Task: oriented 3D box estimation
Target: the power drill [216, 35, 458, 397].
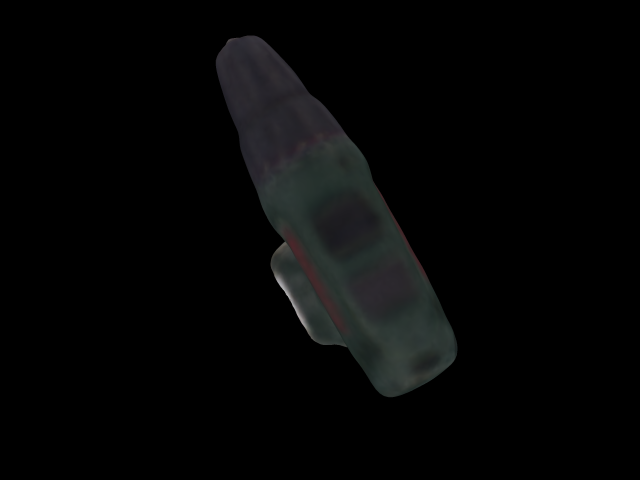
[{"bbox_3d":[0.004,0.001,0.400,0.076,0.208,0.229,-30,74,-9],"label":"power drill"}]
